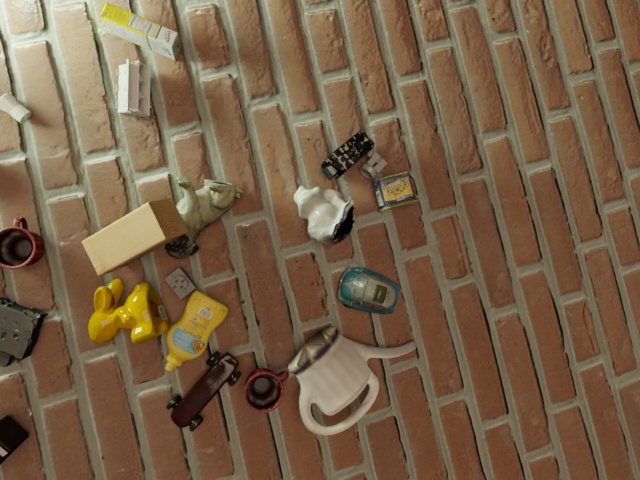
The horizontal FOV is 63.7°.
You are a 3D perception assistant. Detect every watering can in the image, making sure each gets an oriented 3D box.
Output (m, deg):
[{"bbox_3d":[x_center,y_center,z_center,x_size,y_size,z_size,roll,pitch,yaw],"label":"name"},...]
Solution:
[{"bbox_3d":[0.071,0.307,1.269,0.352,0.103,0.224,-40,94,-23],"label":"watering can"}]

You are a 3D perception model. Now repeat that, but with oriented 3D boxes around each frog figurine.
[{"bbox_3d":[0.004,-0.065,1.297,0.160,0.122,0.137,22,91,27],"label":"frog figurine"}]
